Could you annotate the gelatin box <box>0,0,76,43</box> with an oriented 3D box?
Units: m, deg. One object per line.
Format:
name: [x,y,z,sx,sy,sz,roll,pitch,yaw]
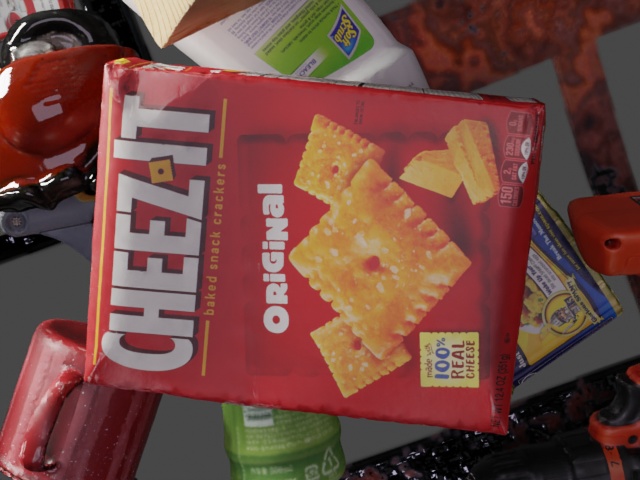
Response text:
gelatin box: [-0.192,-0.150,0.616,0.089,0.030,0.073,-15,96,4]

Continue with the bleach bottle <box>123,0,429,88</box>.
bleach bottle: [-0.030,-0.118,0.597,0.251,0.068,0.102,45,85,-7]

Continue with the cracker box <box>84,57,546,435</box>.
cracker box: [-0.004,0.001,0.537,0.213,0.072,0.164,6,100,3]

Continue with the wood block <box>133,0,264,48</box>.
wood block: [-0.004,-0.188,0.531,0.205,0.091,0.090,-30,94,-22]

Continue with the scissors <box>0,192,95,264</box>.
scissors: [-0.167,0.003,0.645,0.202,0.016,0.096,-24,97,5]

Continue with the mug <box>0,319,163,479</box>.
mug: [-0.139,0.097,0.610,0.093,0.117,0.081,20,94,10]

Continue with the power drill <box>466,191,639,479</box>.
power drill: [0.169,0.068,0.581,0.184,0.057,0.188,-7,116,-11]

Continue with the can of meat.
can of meat: [0.113,0.026,0.620,0.084,0.057,0.102,-35,96,4]
